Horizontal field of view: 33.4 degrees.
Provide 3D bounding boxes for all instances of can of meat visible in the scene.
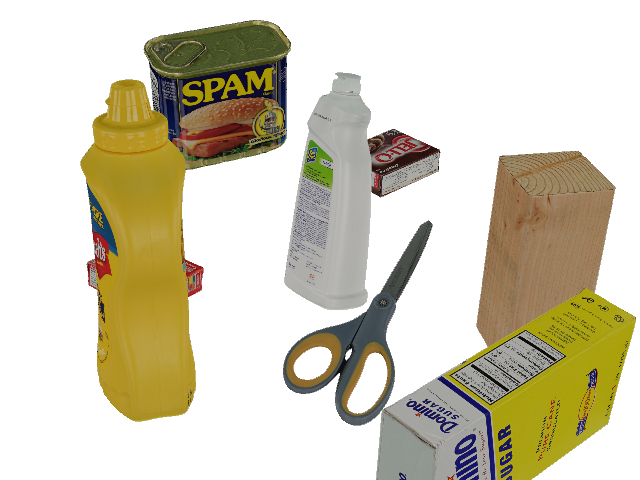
[{"bbox_3d":[-0.073,-0.106,0.781,0.102,0.084,0.057,-13,41,-18],"label":"can of meat"}]

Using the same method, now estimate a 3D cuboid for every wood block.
[{"bbox_3d":[0.225,0.022,1.093,0.090,0.206,0.090,-5,30,-11],"label":"wood block"}]

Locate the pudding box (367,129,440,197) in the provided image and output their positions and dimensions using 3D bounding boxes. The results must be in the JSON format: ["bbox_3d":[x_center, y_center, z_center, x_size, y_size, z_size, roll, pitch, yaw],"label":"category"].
[{"bbox_3d":[0.091,-0.105,1.433,0.113,0.039,0.090,-27,39,-32],"label":"pudding box"}]

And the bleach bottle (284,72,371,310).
[{"bbox_3d":[0.019,-0.057,1.180,0.067,0.251,0.103,-7,22,-39],"label":"bleach bottle"}]

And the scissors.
[{"bbox_3d":[0.030,0.057,0.858,0.096,0.201,0.016,6,-38,10],"label":"scissors"}]

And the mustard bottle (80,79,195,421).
[{"bbox_3d":[-0.105,0.002,0.618,0.058,0.192,0.096,-6,26,-15],"label":"mustard bottle"}]

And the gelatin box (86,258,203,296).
[{"bbox_3d":[-0.171,0.034,1.042,0.089,0.030,0.073,23,31,30],"label":"gelatin box"}]

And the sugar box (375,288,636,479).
[{"bbox_3d":[0.109,0.104,0.624,0.175,0.093,0.048,-27,44,-35],"label":"sugar box"}]
